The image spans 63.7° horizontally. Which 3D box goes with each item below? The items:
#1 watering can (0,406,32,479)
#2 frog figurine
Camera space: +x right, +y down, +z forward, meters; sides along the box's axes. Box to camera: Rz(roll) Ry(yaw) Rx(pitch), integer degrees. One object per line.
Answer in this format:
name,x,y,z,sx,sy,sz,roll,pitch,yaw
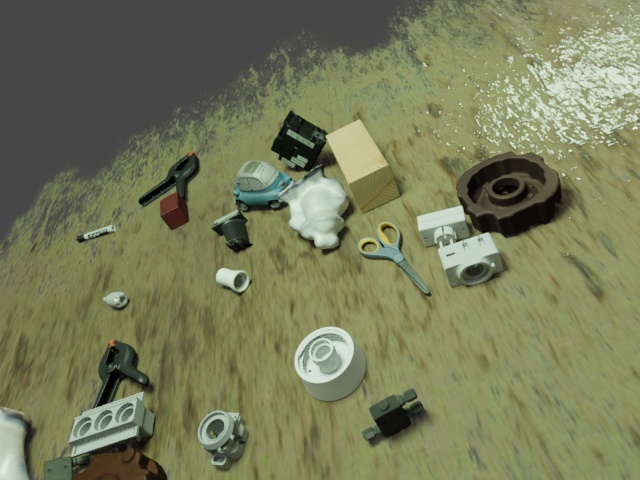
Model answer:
watering can,-0.572,0.399,0.890,0.347,0.101,0.230,-5,41,5
frog figurine,0.003,-0.054,1.068,0.138,0.121,0.161,-28,74,-12
